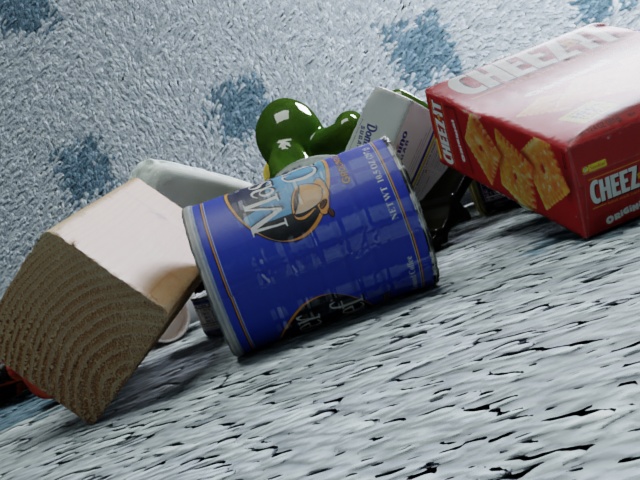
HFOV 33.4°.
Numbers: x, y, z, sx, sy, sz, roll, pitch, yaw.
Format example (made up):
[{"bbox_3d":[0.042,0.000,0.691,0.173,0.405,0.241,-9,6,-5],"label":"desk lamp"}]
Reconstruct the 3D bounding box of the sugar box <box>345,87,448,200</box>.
[{"bbox_3d":[0.079,-0.069,0.942,0.048,0.093,0.176,26,5,29],"label":"sugar box"}]

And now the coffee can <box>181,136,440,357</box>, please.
[{"bbox_3d":[-0.006,0.004,0.692,0.140,0.103,0.103,-20,4,-2],"label":"coffee can"}]

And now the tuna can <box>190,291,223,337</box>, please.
[{"bbox_3d":[-0.058,0.047,0.850,0.086,0.034,0.086,-20,4,1],"label":"tuna can"}]

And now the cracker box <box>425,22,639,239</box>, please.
[{"bbox_3d":[0.192,-0.087,0.745,0.164,0.072,0.214,-22,24,-11],"label":"cracker box"}]

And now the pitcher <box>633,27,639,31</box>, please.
[{"bbox_3d":[0.330,-0.156,0.830,0.144,0.149,0.243,-12,-5,-30],"label":"pitcher"}]

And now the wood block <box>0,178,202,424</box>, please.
[{"bbox_3d":[-0.139,0.031,0.729,0.090,0.091,0.206,-54,3,13],"label":"wood block"}]

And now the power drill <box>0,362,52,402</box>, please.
[{"bbox_3d":[-0.248,0.104,0.859,0.188,0.057,0.184,-16,6,45],"label":"power drill"}]

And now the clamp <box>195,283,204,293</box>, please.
[{"bbox_3d":[-0.159,0.065,1.073,0.120,0.039,0.172,-18,2,-14],"label":"clamp"}]

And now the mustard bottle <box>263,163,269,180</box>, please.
[{"bbox_3d":[-0.012,-0.084,1.187,0.096,0.058,0.191,-25,2,19],"label":"mustard bottle"}]

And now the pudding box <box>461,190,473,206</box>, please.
[{"bbox_3d":[0.162,-0.079,1.090,0.090,0.039,0.113,-22,-23,-12],"label":"pudding box"}]

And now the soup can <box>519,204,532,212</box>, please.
[{"bbox_3d":[0.207,-0.071,0.875,0.102,0.068,0.068,-21,4,-12],"label":"soup can"}]

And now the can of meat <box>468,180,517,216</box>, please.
[{"bbox_3d":[0.189,-0.066,0.976,0.084,0.057,0.102,-16,6,27],"label":"can of meat"}]
